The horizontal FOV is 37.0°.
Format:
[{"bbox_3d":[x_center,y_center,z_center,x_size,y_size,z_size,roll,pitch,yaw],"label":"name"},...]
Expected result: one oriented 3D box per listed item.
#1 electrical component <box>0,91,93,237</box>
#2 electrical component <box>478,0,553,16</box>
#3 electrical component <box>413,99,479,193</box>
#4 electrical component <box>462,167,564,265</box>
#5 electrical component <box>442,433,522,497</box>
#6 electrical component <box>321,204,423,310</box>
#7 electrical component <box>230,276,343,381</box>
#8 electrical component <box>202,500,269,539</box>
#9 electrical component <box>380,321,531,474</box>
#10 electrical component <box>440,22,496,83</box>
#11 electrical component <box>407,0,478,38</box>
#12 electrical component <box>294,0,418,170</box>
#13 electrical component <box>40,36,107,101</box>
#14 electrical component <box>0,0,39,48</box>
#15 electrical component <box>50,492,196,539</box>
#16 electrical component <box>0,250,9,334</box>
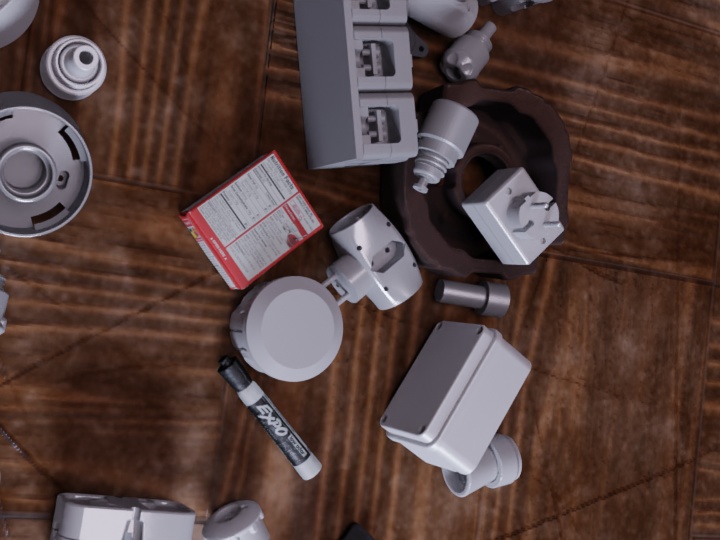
[{"bbox_3d":[-0.236,-0.073,0.752,0.099,0.064,0.099,-6,105,-22],"label":"electrical component"},{"bbox_3d":[0.145,-0.258,0.939,0.078,0.057,0.058,-23,100,-25],"label":"electrical component"},{"bbox_3d":[0.063,-0.097,0.844,0.040,0.040,0.078,30,78,-24],"label":"electrical component"},{"bbox_3d":[0.132,-0.043,0.857,0.047,0.077,0.065,-43,107,-18],"label":"electrical component"},{"bbox_3d":[0.104,0.166,0.919,0.055,0.045,0.045,-9,93,-27],"label":"electrical component"},{"bbox_3d":[0.000,0.000,0.869,0.079,0.043,0.077,-40,106,-22],"label":"electrical component"},{"bbox_3d":[-0.058,0.045,0.834,0.080,0.051,0.080,0,89,-27],"label":"electrical component"},{"bbox_3d":[-0.089,0.211,0.822,0.048,0.048,0.062,-31,110,-24],"label":"electrical component"},{"bbox_3d":[0.078,0.102,0.888,0.057,0.078,0.113,39,73,-24],"label":"electrical component"},{"bbox_3d":[0.097,-0.190,0.926,0.035,0.035,0.061,45,68,-19],"label":"electrical component"},{"bbox_3d":[0.054,-0.240,0.895,0.077,0.044,0.079,15,53,-47],"label":"electrical component"},{"bbox_3d":[-0.001,-0.158,0.844,0.062,0.089,0.150,-6,92,-27],"label":"electrical component"},{"bbox_3d":[-0.200,-0.144,0.758,0.043,0.062,0.043,0,89,-27],"label":"electrical component"},{"bbox_3d":[-0.272,-0.203,0.735,0.099,0.064,0.099,1,86,-13],"label":"electrical component"},{"bbox_3d":[-0.172,0.197,0.773,0.095,0.054,0.059,11,85,-26],"label":"electrical component"},{"bbox_3d":[-0.262,0.013,0.736,0.048,0.048,0.062,16,75,-26],"label":"electrical component"}]
